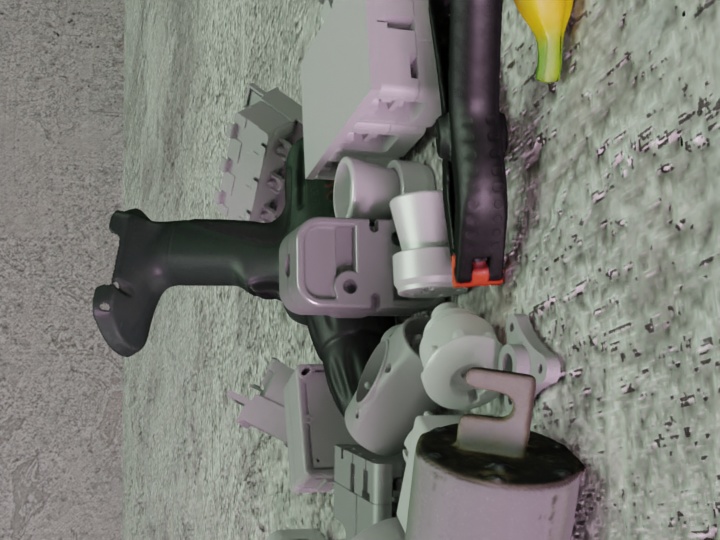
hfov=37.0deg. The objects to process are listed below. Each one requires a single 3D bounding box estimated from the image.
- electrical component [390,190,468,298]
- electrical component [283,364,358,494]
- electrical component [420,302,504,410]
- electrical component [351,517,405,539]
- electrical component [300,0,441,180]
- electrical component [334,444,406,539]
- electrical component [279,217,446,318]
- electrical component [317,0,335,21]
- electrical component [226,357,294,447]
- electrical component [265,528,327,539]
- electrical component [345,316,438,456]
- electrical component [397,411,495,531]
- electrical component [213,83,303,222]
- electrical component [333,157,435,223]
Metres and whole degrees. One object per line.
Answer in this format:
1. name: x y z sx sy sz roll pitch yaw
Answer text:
1. electrical component: 0.041 -0.014 0.622 0.045 0.045 0.055 148 122 -69
2. electrical component: -0.018 0.120 0.765 0.061 0.062 0.096 121 146 -60
3. electrical component: 0.053 0.041 0.581 0.062 0.048 0.048 -105 23 -57
4. electrical component: 0.020 0.192 0.589 0.064 0.099 0.099 -146 59 -62
5. electrical component: 0.011 -0.124 0.696 0.150 0.062 0.089 138 131 -67
6. electrical component: 0.018 0.141 0.668 0.089 0.050 0.055 175 96 -72
7. electrical component: 0.000 0.000 0.665 0.059 0.095 0.053 154 116 -71
8. electrical component: -0.007 -0.197 0.790 0.066 0.048 0.055 118 141 -54
9. electrical component: -0.066 0.111 0.904 0.042 0.081 0.063 77 -142 -73
10. electrical component: -0.049 0.265 0.865 0.059 0.054 0.095 -136 50 -67
11. electrical component: 0.028 0.058 0.648 0.077 0.044 0.079 -58 12 33
12. electrical component: 0.047 0.106 0.588 0.076 0.047 0.065 -122 37 -61
13. electrical component: -0.092 -0.099 0.998 0.079 0.063 0.121 37 136 18
14. electrical component: 0.015 -0.049 0.688 0.045 0.055 0.045 -178 90 -72
